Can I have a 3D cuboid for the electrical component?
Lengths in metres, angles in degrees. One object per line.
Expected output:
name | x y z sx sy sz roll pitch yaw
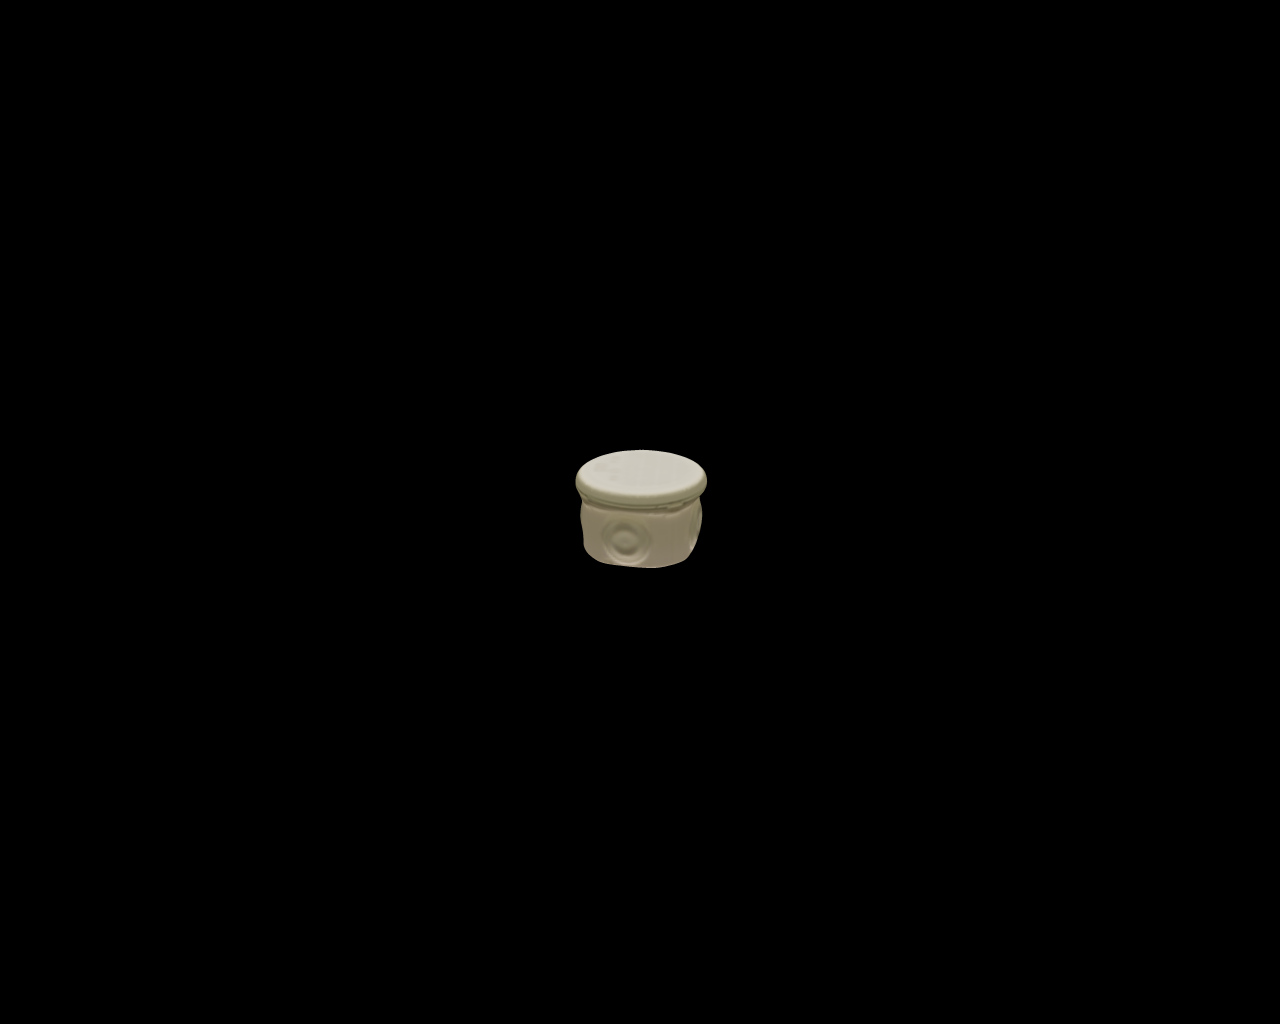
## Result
electrical component | 0.001 -0.003 0.650 0.080 0.050 0.080 0 23 0
